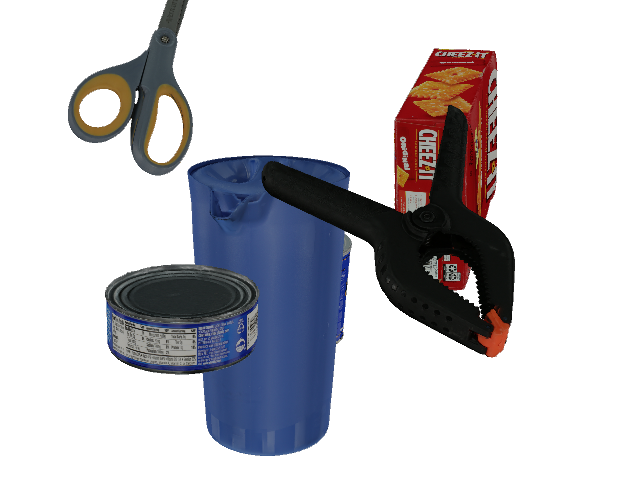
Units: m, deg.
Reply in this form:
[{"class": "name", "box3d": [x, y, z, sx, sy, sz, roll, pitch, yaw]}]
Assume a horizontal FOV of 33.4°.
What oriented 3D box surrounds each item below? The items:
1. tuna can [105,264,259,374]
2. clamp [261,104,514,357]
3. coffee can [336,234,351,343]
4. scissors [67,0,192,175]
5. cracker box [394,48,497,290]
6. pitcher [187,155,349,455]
[{"class": "tuna can", "box3d": [-0.077, 0.043, 0.600, 0.086, 0.034, 0.086, 2, 18, -1]}, {"class": "clamp", "box3d": [0.060, -0.005, 0.734, 0.164, 0.210, 0.036, -14, -38, -11]}, {"class": "coffee can", "box3d": [-0.014, 0.063, 1.449, 0.103, 0.140, 0.103, 3, 24, -2]}, {"class": "scissors", "box3d": [-0.133, -0.140, 0.775, 0.096, 0.202, 0.016, 4, -25, -19]}, {"class": "cracker box", "box3d": [0.123, -0.073, 1.006, 0.072, 0.164, 0.213, 4, 27, 15]}, {"class": "pitcher", "box3d": [-0.039, 0.050, 0.914, 0.149, 0.243, 0.145, -6, 18, -21]}]
